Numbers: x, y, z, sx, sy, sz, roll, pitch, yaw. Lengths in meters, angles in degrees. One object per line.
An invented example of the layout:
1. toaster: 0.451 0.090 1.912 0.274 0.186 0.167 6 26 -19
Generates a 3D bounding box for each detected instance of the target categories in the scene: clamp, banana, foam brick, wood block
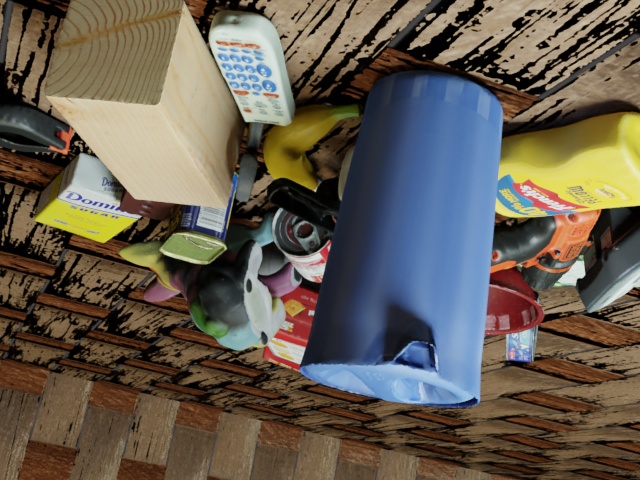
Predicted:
1. clamp: -0.326 -0.120 1.026 0.171 0.039 0.120 8 170 -9
2. clamp: 0.031 0.000 0.990 0.036 0.164 0.209 -36 180 17
3. banana: -0.018 -0.079 0.963 0.069 0.037 0.198 12 164 -9
4. foam brick: -0.175 -0.058 1.108 0.053 0.051 0.078 15 163 -12
5. wood block: -0.132 -0.106 0.861 0.091 0.090 0.206 7 162 12

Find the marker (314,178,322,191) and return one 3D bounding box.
1. marker: 0.020 -0.035 1.113 0.020 0.020 0.121 1 160 31

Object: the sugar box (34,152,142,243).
1. sugar box: -0.258 -0.045 1.216 0.093 0.048 0.176 19 163 -22

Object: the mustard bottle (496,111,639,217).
1. mustard bottle: 0.191 -0.055 0.876 0.096 0.058 0.192 27 158 -37

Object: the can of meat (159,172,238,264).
1. can of meat: -0.125 -0.028 1.115 0.057 0.084 0.102 16 163 -15

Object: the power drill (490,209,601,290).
1. power drill: 0.163 0.022 1.004 0.187 0.057 0.184 -22 155 -11

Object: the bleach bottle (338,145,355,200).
1. bleach bottle: 0.117 -0.021 1.029 0.103 0.068 0.250 1 163 32

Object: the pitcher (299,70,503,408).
1. pitcher: 0.068 0.003 0.820 0.149 0.243 0.144 -2 159 37

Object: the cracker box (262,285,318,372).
1. cracker box: 0.016 0.130 1.356 0.164 0.072 0.214 19 163 1

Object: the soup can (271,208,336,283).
1. soup can: -0.008 0.001 1.166 0.068 0.068 0.102 6 163 15

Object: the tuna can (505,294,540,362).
1. tuna can: 0.250 0.107 1.317 0.034 0.086 0.086 5 162 15

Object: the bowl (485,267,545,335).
1. bowl: 0.178 0.057 1.231 0.162 0.055 0.162 8 156 3

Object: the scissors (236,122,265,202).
1. scissors: -0.062 -0.087 0.974 0.016 0.096 0.202 12 -166 -6
